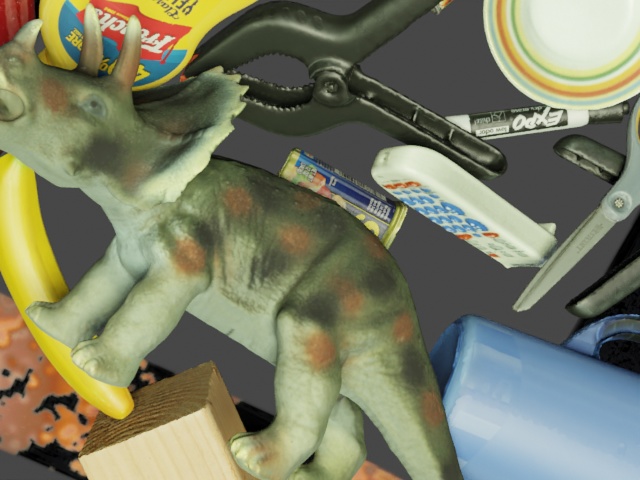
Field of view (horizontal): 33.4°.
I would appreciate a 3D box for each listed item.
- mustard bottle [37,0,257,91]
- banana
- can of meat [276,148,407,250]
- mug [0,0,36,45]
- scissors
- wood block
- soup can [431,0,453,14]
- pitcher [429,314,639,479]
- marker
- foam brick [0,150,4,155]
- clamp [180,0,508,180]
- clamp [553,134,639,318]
[{"bbox_3d":[-0.112,-0.141,0.643,0.192,0.058,0.096,-36,132,29],"label":"mustard bottle"},{"bbox_3d":[-0.178,0.027,0.697,0.037,0.070,0.198,-26,101,-37],"label":"banana"},{"bbox_3d":[-0.005,0.001,0.699,0.084,0.057,0.102,29,100,-5],"label":"can of meat"},{"bbox_3d":[-0.221,-0.143,0.625,0.117,0.082,0.093,-33,71,-25],"label":"mug"},{"bbox_3d":[0.208,-0.018,0.676,0.096,0.016,0.201,30,76,3],"label":"scissors"},{"bbox_3d":[-0.074,0.202,0.728,0.090,0.091,0.206,-22,103,4],"label":"wood block"},{"bbox_3d":[0.088,-0.197,0.647,0.102,0.068,0.068,-41,101,8],"label":"soup can"},{"bbox_3d":[0.187,0.132,0.708,0.243,0.149,0.145,23,117,-4],"label":"pitcher"},{"bbox_3d":[0.143,-0.079,0.702,0.121,0.020,0.020,-7,104,0],"label":"marker"},{"bbox_3d":[-0.234,-0.062,0.679,0.051,0.053,0.078,39,99,-8],"label":"foam brick"},{"bbox_3d":[0.017,-0.097,0.664,0.210,0.036,0.164,-4,131,20],"label":"clamp"},{"bbox_3d":[0.234,-0.023,0.707,0.171,0.039,0.120,-13,95,-6],"label":"clamp"}]
